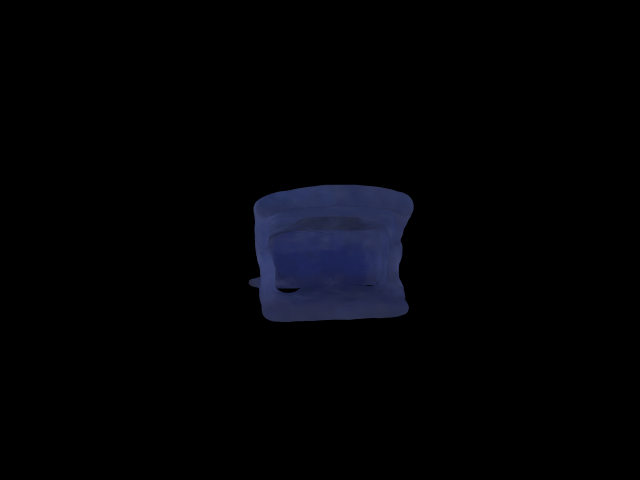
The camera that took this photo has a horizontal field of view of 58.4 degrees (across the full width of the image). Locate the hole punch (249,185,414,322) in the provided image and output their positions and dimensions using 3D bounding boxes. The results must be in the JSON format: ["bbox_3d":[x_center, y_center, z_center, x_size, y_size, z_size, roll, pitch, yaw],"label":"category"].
[{"bbox_3d":[0.004,0.001,0.400,0.109,0.091,0.101,-2,14,-7],"label":"hole punch"}]
